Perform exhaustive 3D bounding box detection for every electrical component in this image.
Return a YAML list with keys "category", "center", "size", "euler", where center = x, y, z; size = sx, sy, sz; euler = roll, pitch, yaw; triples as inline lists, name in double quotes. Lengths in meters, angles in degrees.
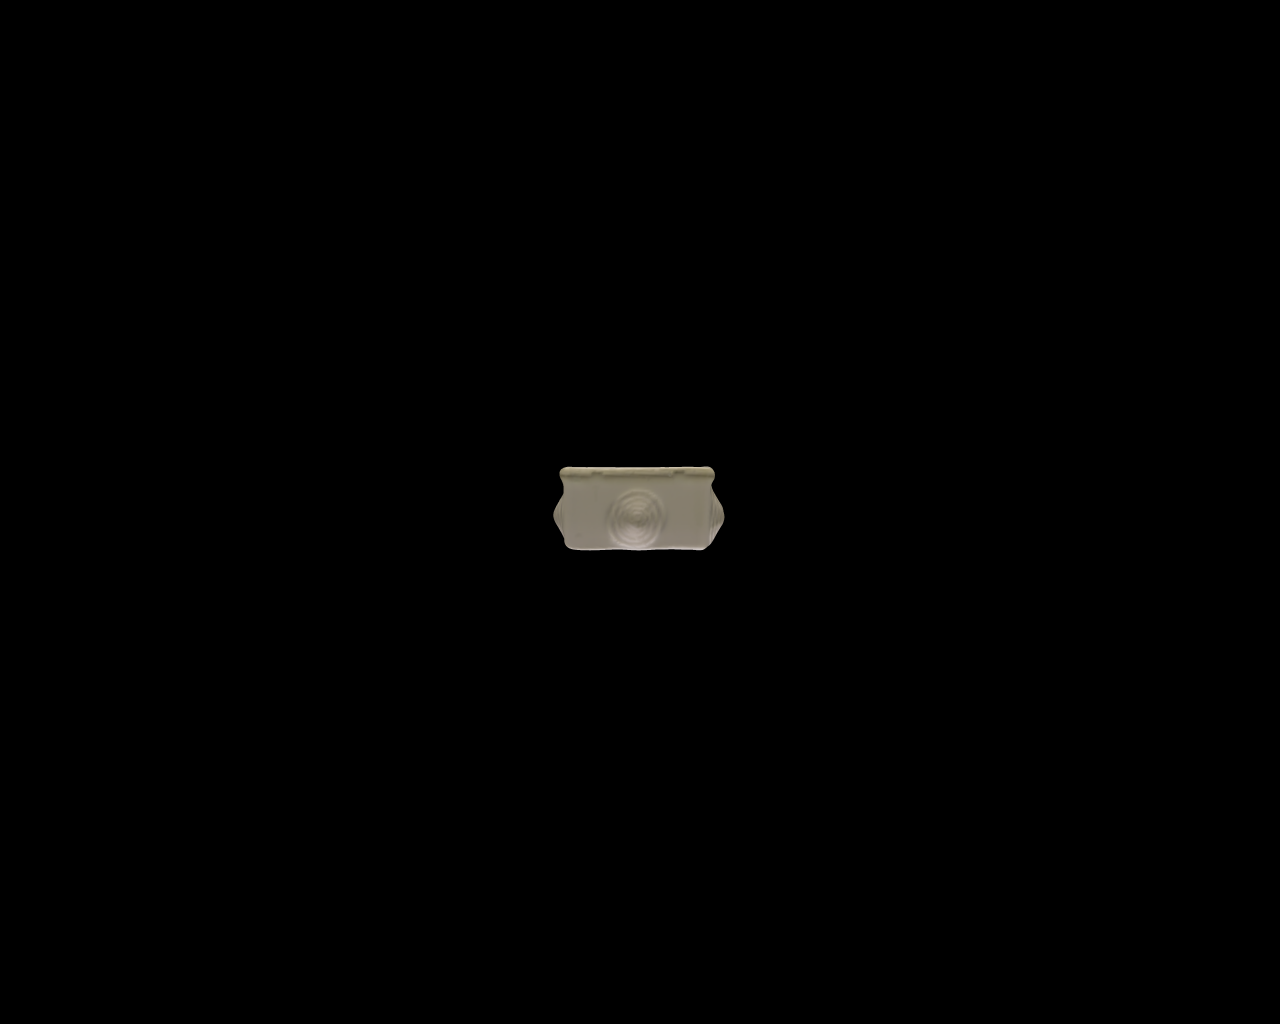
- category: "electrical component"
  center: [0.001, -0.003, 0.650]
  size: [0.100, 0.048, 0.100]
  euler: [0, 2, 4]
